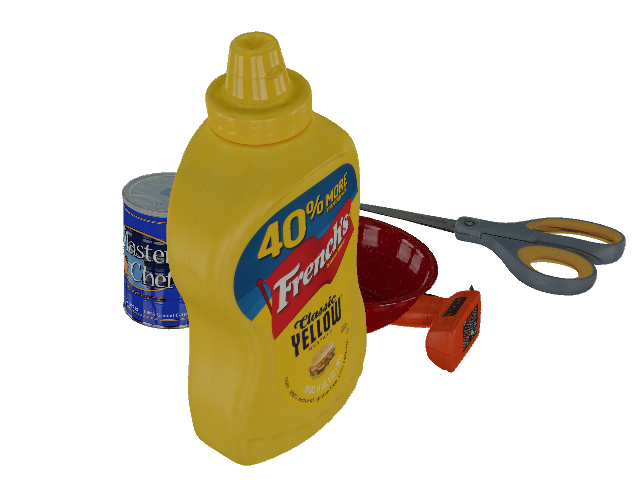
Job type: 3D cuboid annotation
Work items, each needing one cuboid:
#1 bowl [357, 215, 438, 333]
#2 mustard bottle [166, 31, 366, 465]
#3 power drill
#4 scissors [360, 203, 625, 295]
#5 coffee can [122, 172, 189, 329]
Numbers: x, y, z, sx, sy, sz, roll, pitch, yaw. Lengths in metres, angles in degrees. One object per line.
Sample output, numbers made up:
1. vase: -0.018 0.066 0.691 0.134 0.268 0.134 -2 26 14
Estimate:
1. bowl: 0.019 0.035 0.928 0.162 0.055 0.162 5 28 -3
2. mustard bottle: -0.021 0.001 0.453 0.058 0.192 0.096 27 47 32
3. power drill: 0.061 0.084 1.115 0.188 0.057 0.184 11 29 24
4. scissors: 0.110 0.003 0.749 0.202 0.016 0.096 5 30 12
5. coffee can: -0.162 0.010 1.155 0.103 0.140 0.103 4 27 -2
